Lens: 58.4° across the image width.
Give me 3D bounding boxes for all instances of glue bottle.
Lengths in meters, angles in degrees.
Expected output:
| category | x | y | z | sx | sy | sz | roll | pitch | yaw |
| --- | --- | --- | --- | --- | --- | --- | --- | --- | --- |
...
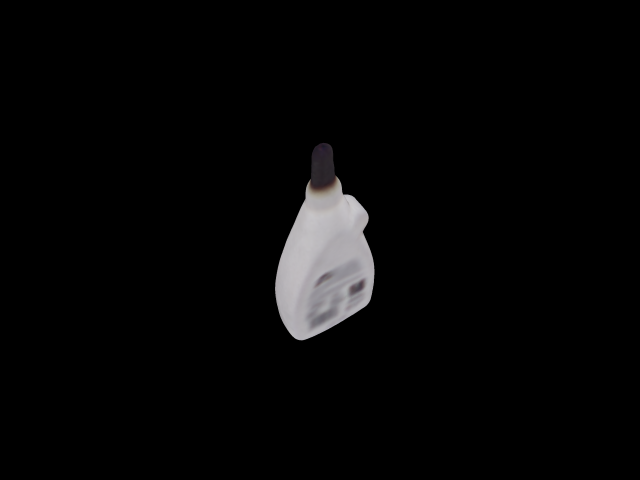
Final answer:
| category | x | y | z | sx | sy | sz | roll | pitch | yaw |
| --- | --- | --- | --- | --- | --- | --- | --- | --- | --- |
| glue bottle | 0.004 | 0.001 | 0.400 | 0.078 | 0.173 | 0.037 | -25 | 54 | -20 |
